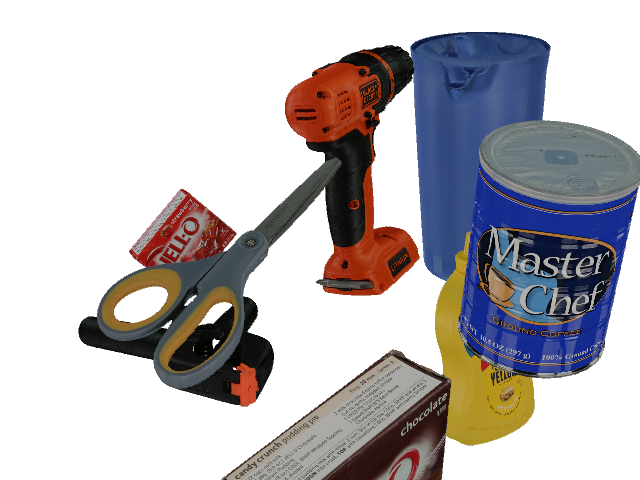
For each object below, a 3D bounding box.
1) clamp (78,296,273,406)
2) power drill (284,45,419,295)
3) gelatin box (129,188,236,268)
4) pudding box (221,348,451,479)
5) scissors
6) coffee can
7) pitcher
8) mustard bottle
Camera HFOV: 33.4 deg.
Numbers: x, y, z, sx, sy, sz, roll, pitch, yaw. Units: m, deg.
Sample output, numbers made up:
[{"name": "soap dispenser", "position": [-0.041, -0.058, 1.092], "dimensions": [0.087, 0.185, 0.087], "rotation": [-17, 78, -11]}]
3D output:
[{"name": "clamp", "position": [-0.090, 0.087, 0.888], "dimensions": [0.164, 0.036, 0.210], "rotation": [-10, 16, -31]}, {"name": "power drill", "position": [0.038, -0.061, 0.885], "dimensions": [0.057, 0.187, 0.184], "rotation": [0, 20, 30]}, {"name": "gelatin box", "position": [-0.144, 0.003, 1.122], "dimensions": [0.073, 0.089, 0.030], "rotation": [41, -4, -29]}, {"name": "pudding box", "position": [0.009, 0.114, 0.469], "dimensions": [0.039, 0.090, 0.113], "rotation": [27, 43, 32]}, {"name": "scissors", "position": [-0.063, 0.006, 0.654], "dimensions": [0.096, 0.016, 0.201], "rotation": [12, 48, 15]}, {"name": "coffee can", "position": [0.149, 0.005, 0.709], "dimensions": [0.103, 0.140, 0.103], "rotation": [2, 32, -1]}, {"name": "pitcher", "position": [0.162, -0.086, 1.079], "dimensions": [0.149, 0.243, 0.145], "rotation": [-11, 25, -20]}, {"name": "mustard bottle", "position": [0.149, 0.084, 0.974], "dimensions": [0.096, 0.191, 0.058], "rotation": [-17, 19, -31]}]
